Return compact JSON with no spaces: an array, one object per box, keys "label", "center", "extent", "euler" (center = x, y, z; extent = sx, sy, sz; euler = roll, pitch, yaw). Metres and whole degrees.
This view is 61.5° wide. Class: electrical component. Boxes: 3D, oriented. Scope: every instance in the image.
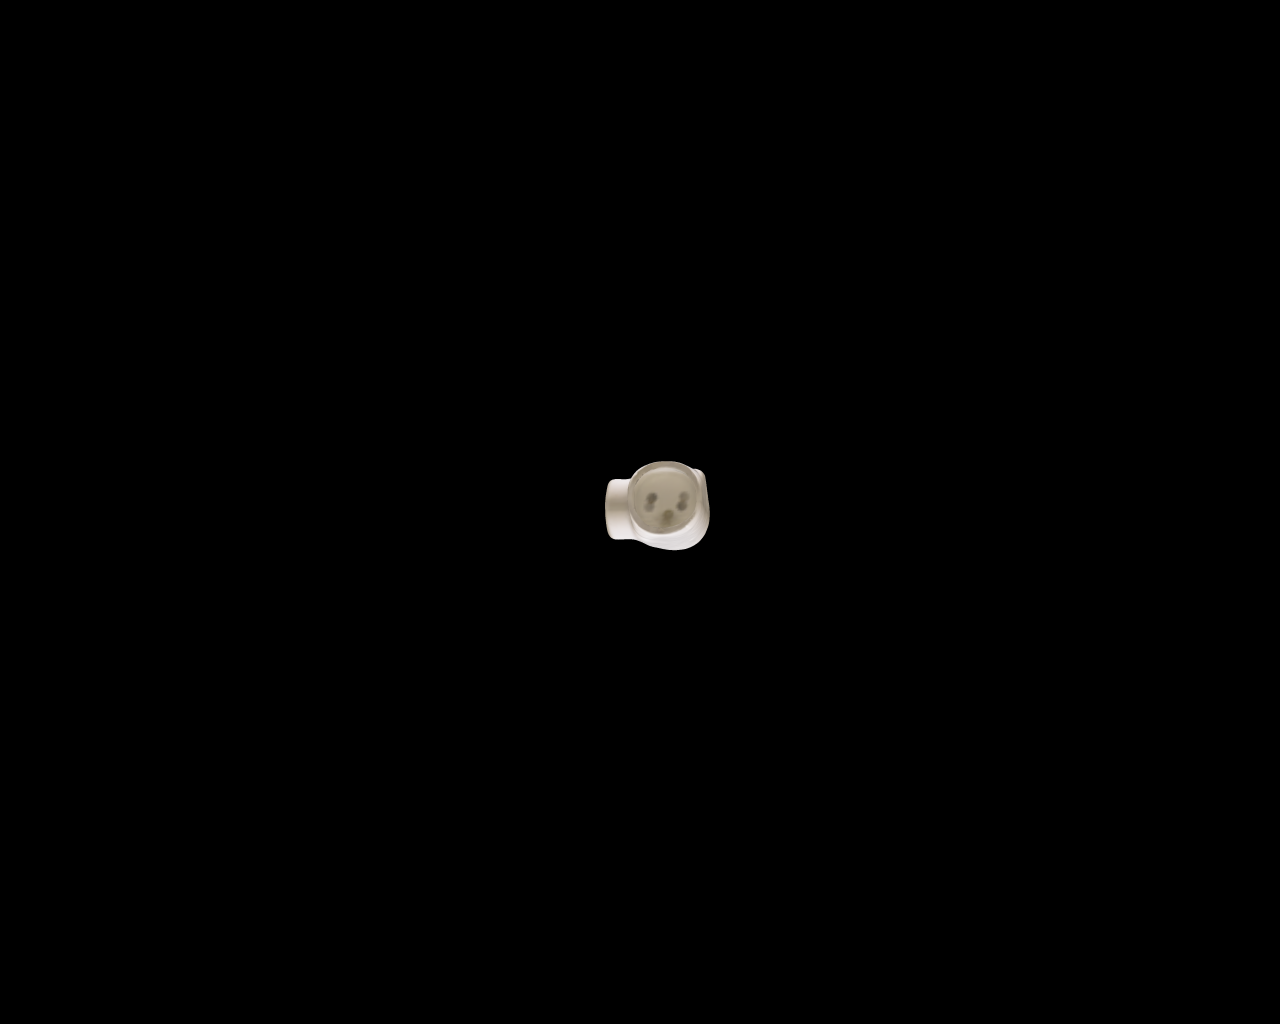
[{"label":"electrical component","center":[0.001,-0.003,0.650],"extent":[0.079,0.044,0.077],"euler":[-1,-9,7]}]
